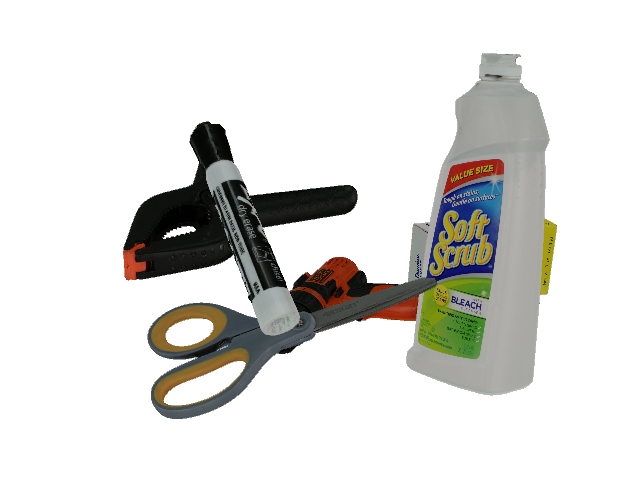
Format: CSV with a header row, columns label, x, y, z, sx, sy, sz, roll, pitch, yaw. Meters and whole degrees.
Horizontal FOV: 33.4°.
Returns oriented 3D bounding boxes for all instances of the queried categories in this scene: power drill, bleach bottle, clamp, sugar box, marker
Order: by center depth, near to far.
label,x,y,z,sx,sy,sz,roll,pitch,yaw
marker,-0.039,-0.010,0.515,0.020,0.121,0.020,-18,-30,-11
bleach bottle,0.123,-0.016,0.815,0.067,0.251,0.103,-7,15,-40
clamp,-0.095,-0.030,0.908,0.165,0.036,0.209,30,44,34
power drill,0.051,0.078,1.122,0.188,0.057,0.184,10,28,23
sugar box,0.192,0.023,1.270,0.176,0.093,0.048,-5,20,-24

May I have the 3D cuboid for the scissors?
label,x,y,z,sx,sy,sz,roll,pitch,yaw
scissors,-0.030,0.051,0.718,0.201,0.016,0.096,-30,48,-16
